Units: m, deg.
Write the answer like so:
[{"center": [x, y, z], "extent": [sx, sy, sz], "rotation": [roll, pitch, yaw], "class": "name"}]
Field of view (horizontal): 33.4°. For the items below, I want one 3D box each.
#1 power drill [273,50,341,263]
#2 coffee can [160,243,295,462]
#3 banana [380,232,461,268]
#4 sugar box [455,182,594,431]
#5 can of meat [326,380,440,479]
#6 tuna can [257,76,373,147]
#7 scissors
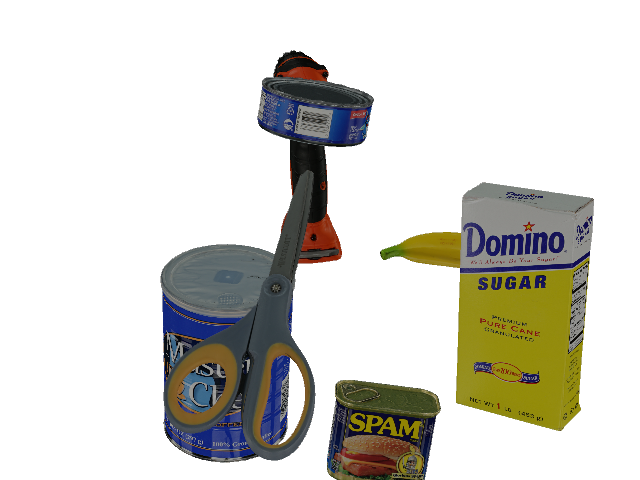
[{"center": [-0.017, -0.084, 1.043], "extent": [0.057, 0.188, 0.184], "rotation": [-5, 22, -3], "class": "power drill"}, {"center": [-0.074, 0.088, 0.845], "extent": [0.103, 0.140, 0.103], "rotation": [3, 28, -2], "class": "coffee can"}, {"center": [0.165, 0.022, 1.129], "extent": [0.198, 0.037, 0.069], "rotation": [9, 38, 30], "class": "banana"}, {"center": [0.154, 0.050, 0.817], "extent": [0.093, 0.176, 0.048], "rotation": [10, 23, 32], "class": "sugar box"}, {"center": [0.059, 0.189, 1.035], "extent": [0.102, 0.084, 0.057], "rotation": [8, 16, -2], "class": "can of meat"}, {"center": [-0.004, -0.098, 0.809], "extent": [0.086, 0.034, 0.086], "rotation": [9, 18, -3], "class": "tuna can"}, {"center": [-0.046, 0.039, 0.646], "extent": [0.096, 0.202, 0.016], "rotation": [-5, -36, 1], "class": "scissors"}]
